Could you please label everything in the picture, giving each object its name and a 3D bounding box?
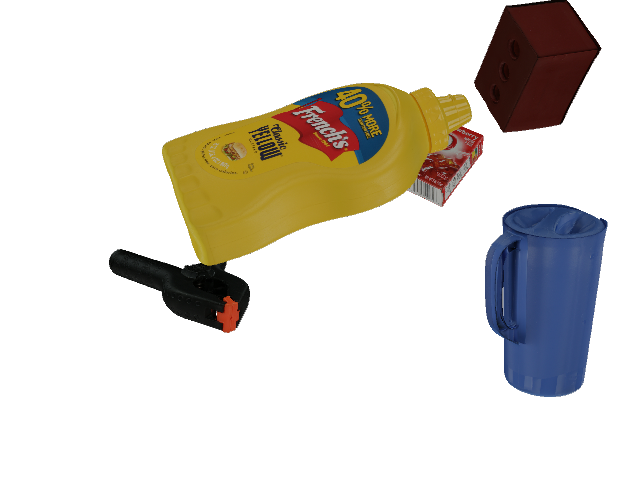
[{"bbox_3d":[0.003,-0.053,0.665,0.191,0.058,0.096,-19,42,-6],"label":"mustard bottle"},{"bbox_3d":[0.295,0.082,1.416,0.149,0.243,0.145,4,21,12],"label":"pitcher"},{"bbox_3d":[0.150,-0.122,0.747,0.051,0.053,0.078,-12,-33,-20],"label":"foam brick"},{"bbox_3d":[-0.109,0.038,0.998,0.120,0.039,0.172,-16,30,-33],"label":"clamp"},{"bbox_3d":[0.092,-0.081,0.974,0.089,0.073,0.030,27,-28,23],"label":"gelatin box"}]
